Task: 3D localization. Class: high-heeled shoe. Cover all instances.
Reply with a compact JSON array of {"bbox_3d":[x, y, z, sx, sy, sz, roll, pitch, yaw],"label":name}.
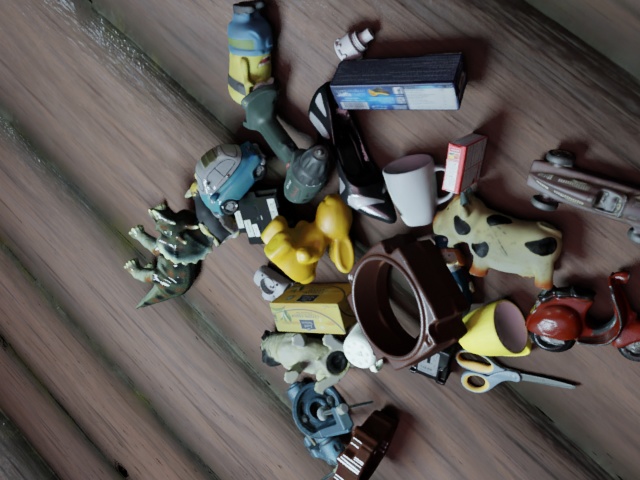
[{"bbox_3d":[0.063,-0.149,0.901,0.249,0.086,0.145,46,143,26],"label":"high-heeled shoe"}]

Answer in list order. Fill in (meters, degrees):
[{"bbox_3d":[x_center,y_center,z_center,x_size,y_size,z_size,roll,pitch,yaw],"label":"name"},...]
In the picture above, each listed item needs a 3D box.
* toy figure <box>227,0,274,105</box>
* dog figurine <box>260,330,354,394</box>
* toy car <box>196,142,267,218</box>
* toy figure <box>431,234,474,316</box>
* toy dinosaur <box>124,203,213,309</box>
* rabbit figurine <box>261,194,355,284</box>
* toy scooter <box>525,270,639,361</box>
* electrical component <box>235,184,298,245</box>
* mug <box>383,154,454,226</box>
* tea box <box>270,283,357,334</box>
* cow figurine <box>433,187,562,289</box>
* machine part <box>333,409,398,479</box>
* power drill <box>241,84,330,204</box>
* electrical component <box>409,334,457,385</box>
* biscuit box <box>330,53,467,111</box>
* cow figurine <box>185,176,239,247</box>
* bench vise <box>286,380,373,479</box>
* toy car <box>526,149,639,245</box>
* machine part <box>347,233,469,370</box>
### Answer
[{"bbox_3d":[-0.126,-0.332,0.965,0.089,0.082,0.179,32,135,43],"label":"toy figure"},{"bbox_3d":[-0.032,0.246,1.171,0.172,0.121,0.191,24,172,-18],"label":"dog figurine"},{"bbox_3d":[-0.185,-0.129,1.045,0.161,0.102,0.109,-45,44,15],"label":"toy car"},{"bbox_3d":[0.225,0.052,0.914,0.064,0.058,0.154,-13,104,-2],"label":"toy figure"},{"bbox_3d":[-0.357,0.059,1.284,0.192,0.131,0.404,32,132,19],"label":"toy dinosaur"},{"bbox_3d":[-0.002,-0.003,0.996,0.162,0.122,0.173,43,94,-14],"label":"rabbit figurine"},{"bbox_3d":[0.403,0.104,0.801,0.184,0.075,0.135,4,113,30],"label":"toy scooter"},{"bbox_3d":[-0.114,-0.053,1.097,0.134,0.058,0.114,-2,107,35],"label":"electrical component"},{"bbox_3d":[0.168,-0.080,0.884,0.110,0.081,0.107,-7,118,21],"label":"mug"},{"bbox_3d":[-0.004,0.135,1.081,0.170,0.098,0.068,-4,108,34],"label":"tea box"},{"bbox_3d":[0.271,-0.009,0.832,0.195,0.085,0.127,13,111,23],"label":"cow figurine"},{"bbox_3d":[0.093,0.436,1.107,0.056,0.179,0.179,29,124,25],"label":"machine part"},{"bbox_3d":[-0.054,-0.171,0.943,0.207,0.086,0.232,51,164,11],"label":"power drill"},{"bbox_3d":[0.213,0.200,0.993,0.075,0.048,0.119,21,123,25],"label":"electrical component"},{"bbox_3d":[0.118,-0.241,0.828,0.203,0.063,0.059,8,154,28],"label":"biscuit box"},{"bbox_3d":[-0.237,-0.071,1.148,0.068,0.098,0.167,-28,94,46],"label":"cow figurine"},{"bbox_3d":[0.016,0.399,1.160,0.240,0.129,0.223,-47,62,57],"label":"bench vise"},{"bbox_3d":[0.391,-0.061,0.750,0.202,0.053,0.089,24,125,23],"label":"toy car"},{"bbox_3d":[0.141,0.107,0.924,0.201,0.087,0.201,-50,59,50],"label":"machine part"}]
